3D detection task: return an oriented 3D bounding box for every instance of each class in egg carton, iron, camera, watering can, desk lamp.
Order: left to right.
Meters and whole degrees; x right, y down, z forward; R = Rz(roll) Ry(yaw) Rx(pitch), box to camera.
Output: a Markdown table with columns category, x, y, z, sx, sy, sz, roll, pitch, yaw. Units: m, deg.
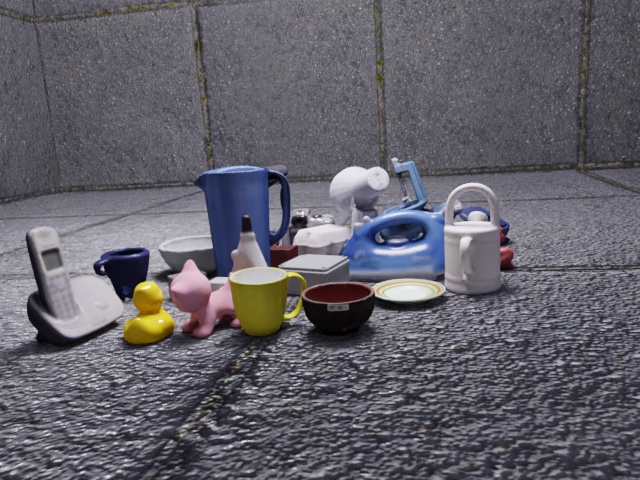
| category | x | y | z | sx | sy | sz | roll | pitch | yaw |
| --- | --- | --- | --- | --- | --- | --- | --- | --- | --- |
| camera | -0.026 | -0.037 | 1.528 | 0.143 | 0.101 | 0.137 | -2 | 11 | 6 |
| egg carton | 0.013 | 0.005 | 1.384 | 0.151 | 0.069 | 0.107 | -14 | 15 | -41 |
| desk lamp | 0.110 | -0.066 | 1.339 | 0.118 | 0.213 | 0.202 | -8 | 12 | -20 |
| iron | 0.150 | 0.004 | 1.158 | 0.258 | 0.141 | 0.118 | -3 | 11 | 4 |
| watering can | 0.276 | -0.008 | 1.046 | 0.101 | 0.194 | 0.173 | -3 | 11 | 1 |

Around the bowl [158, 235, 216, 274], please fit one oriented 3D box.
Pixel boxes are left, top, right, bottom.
| category | x | y | z | sx | sy | sz | roll | pitch | yaw |
| --- | --- | --- | --- | --- | --- | --- | --- | --- | --- |
| bowl | -0.276 | 0.039 | 1.292 | 0.167 | 0.075 | 0.167 | -3 | 11 | 1 |

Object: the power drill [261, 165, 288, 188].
| category | x | y | z | sx | sy | sz | roll | pitch | yaw |
| --- | --- | --- | --- | --- | --- | --- | --- | --- | --- |
| power drill | -0.183 | -0.098 | 1.606 | 0.230 | 0.208 | 0.075 | -12 | 14 | -35 |

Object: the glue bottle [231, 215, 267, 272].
| category | x | y | z | sx | sy | sz | roll | pitch | yaw |
| --- | --- | --- | --- | --- | --- | --- | --- | --- | --- |
| glue bottle | -0.119 | 0.044 | 0.965 | 0.078 | 0.173 | 0.037 | 1 | 13 | 24 |

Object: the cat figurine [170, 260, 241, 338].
| category | x | y | z | sx | sy | sz | roll | pitch | yaw |
| --- | --- | --- | --- | --- | --- | --- | --- | --- | --- |
| cat figurine | -0.183 | 0.088 | 0.907 | 0.128 | 0.118 | 0.067 | -13 | 15 | -39 |

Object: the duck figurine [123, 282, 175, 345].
| category | x | y | z | sx | sy | sz | roll | pitch | yaw |
| --- | --- | --- | --- | --- | --- | --- | --- | --- | --- |
| duck figurine | -0.273 | 0.110 | 0.903 | 0.077 | 0.086 | 0.104 | -3 | 11 | 5 |

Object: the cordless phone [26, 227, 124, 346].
| category | x | y | z | sx | sy | sz | roll | pitch | yaw |
| --- | --- | --- | --- | --- | --- | --- | --- | --- | --- |
| cordless phone | -0.400 | 0.064 | 0.924 | 0.094 | 0.185 | 0.148 | 1 | 12 | 20 |

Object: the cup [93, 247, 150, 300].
| category | x | y | z | sx | sy | sz | roll | pitch | yaw |
| --- | --- | --- | --- | --- | --- | --- | --- | --- | --- |
| cup | -0.383 | 0.071 | 1.113 | 0.091 | 0.095 | 0.118 | 3 | 13 | 31 |

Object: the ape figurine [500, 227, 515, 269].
| category | x | y | z | sx | sy | sz | roll | pitch | yaw |
| --- | --- | --- | --- | --- | --- | --- | --- | --- | --- |
| ape figurine | 0.360 | 0.012 | 1.181 | 0.076 | 0.092 | 0.078 | -4 | 11 | 1 |

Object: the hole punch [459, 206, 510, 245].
| category | x | y | z | sx | sy | sz | roll | pitch | yaw |
| --- | --- | --- | --- | --- | --- | --- | --- | --- | --- |
| hole punch | 0.404 | -0.034 | 1.398 | 0.100 | 0.091 | 0.109 | 8 | 16 | 44 |

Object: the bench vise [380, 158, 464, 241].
| category | x | y | z | sx | sy | sz | roll | pitch | yaw |
| --- | --- | --- | --- | --- | --- | --- | --- | --- | --- |
| bench vise | 0.253 | -0.103 | 1.465 | 0.207 | 0.220 | 0.121 | -5 | 11 | -8 |
